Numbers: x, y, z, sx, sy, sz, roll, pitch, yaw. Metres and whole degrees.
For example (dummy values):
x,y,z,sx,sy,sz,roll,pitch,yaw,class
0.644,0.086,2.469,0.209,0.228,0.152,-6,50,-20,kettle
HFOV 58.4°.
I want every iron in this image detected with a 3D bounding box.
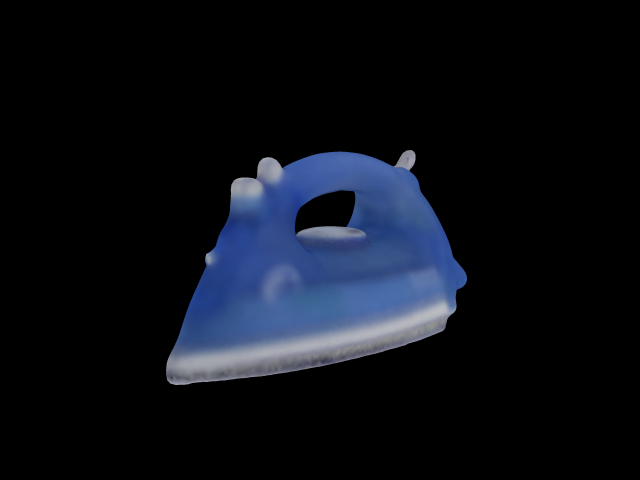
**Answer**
x,y,z,sx,sy,sz,roll,pitch,yaw,class
0.004,0.001,0.400,0.118,0.141,0.259,4,6,40,iron
